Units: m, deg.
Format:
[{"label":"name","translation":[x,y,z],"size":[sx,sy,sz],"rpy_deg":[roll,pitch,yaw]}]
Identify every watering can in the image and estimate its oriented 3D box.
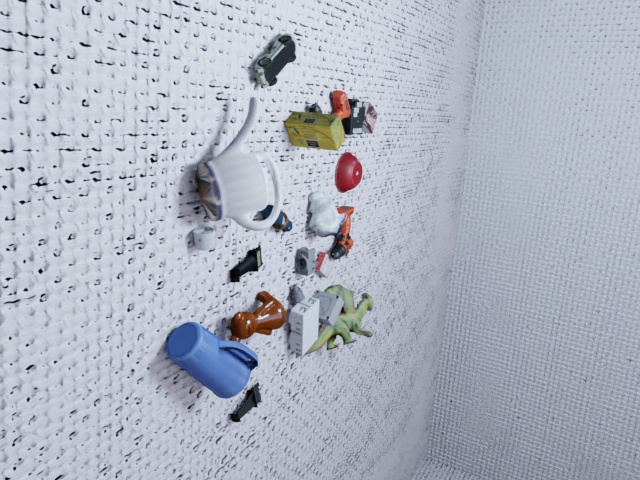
[{"label":"watering can","translation":[-0.215,-0.185,1.332],"size":[0.226,0.104,0.346],"rpy_deg":[-16,98,-29]}]

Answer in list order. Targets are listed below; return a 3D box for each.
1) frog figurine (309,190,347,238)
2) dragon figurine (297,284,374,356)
[{"label":"frog figurine","translation":[0.006,-0.092,1.823],"size":[0.158,0.122,0.139],"rpy_deg":[42,66,-15]},{"label":"dragon figurine","translation":[0.069,0.298,2.022],"size":[0.411,0.120,0.245],"rpy_deg":[-5,76,-36]}]
